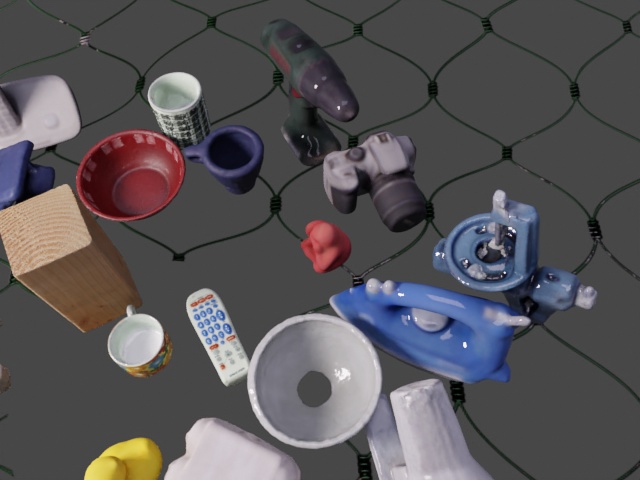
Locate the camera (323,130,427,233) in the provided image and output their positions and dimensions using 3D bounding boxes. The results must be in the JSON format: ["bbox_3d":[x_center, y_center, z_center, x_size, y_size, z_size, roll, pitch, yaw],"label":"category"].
[{"bbox_3d":[0.090,-0.082,0.848,0.143,0.101,0.136,-18,65,-9],"label":"camera"}]

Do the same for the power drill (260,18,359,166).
[{"bbox_3d":[-0.013,-0.207,0.849,0.076,0.208,0.229,-28,67,-13],"label":"power drill"}]

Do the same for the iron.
[{"bbox_3d":[0.136,0.094,0.740,0.258,0.141,0.119,15,65,7],"label":"iron"}]

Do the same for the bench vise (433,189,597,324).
[{"bbox_3d":[0.261,0.013,0.736,0.207,0.220,0.121,9,64,5],"label":"bench vise"}]

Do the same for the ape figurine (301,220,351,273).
[{"bbox_3d":[0.007,0.003,0.811,0.076,0.092,0.078,6,64,3],"label":"ape figurine"}]

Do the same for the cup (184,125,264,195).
[{"bbox_3d":[-0.140,-0.111,0.865,0.117,0.095,0.091,0,64,0],"label":"cup"}]

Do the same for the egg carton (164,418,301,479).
[{"bbox_3d":[-0.103,0.284,0.685,0.150,0.069,0.107,22,66,10],"label":"egg carton"}]

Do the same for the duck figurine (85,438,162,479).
[{"bbox_3d":[-0.242,0.278,0.678,0.105,0.086,0.077,-37,69,-17],"label":"duck figurine"}]

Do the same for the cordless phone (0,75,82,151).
[{"bbox_3d":[-0.460,-0.222,0.867,0.147,0.185,0.094,-19,65,-9],"label":"cordless phone"}]

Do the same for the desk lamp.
[{"bbox_3d":[0.116,0.245,0.625,0.118,0.213,0.203,-15,65,-7],"label":"desk lamp"}]

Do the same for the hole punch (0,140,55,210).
[{"bbox_3d":[-0.465,-0.086,0.853,0.101,0.091,0.108,-1,64,-1],"label":"hole punch"}]

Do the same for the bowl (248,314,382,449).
[{"bbox_3d":[-0.006,0.183,0.732,0.167,0.075,0.167,0,64,0],"label":"bowl"}]
